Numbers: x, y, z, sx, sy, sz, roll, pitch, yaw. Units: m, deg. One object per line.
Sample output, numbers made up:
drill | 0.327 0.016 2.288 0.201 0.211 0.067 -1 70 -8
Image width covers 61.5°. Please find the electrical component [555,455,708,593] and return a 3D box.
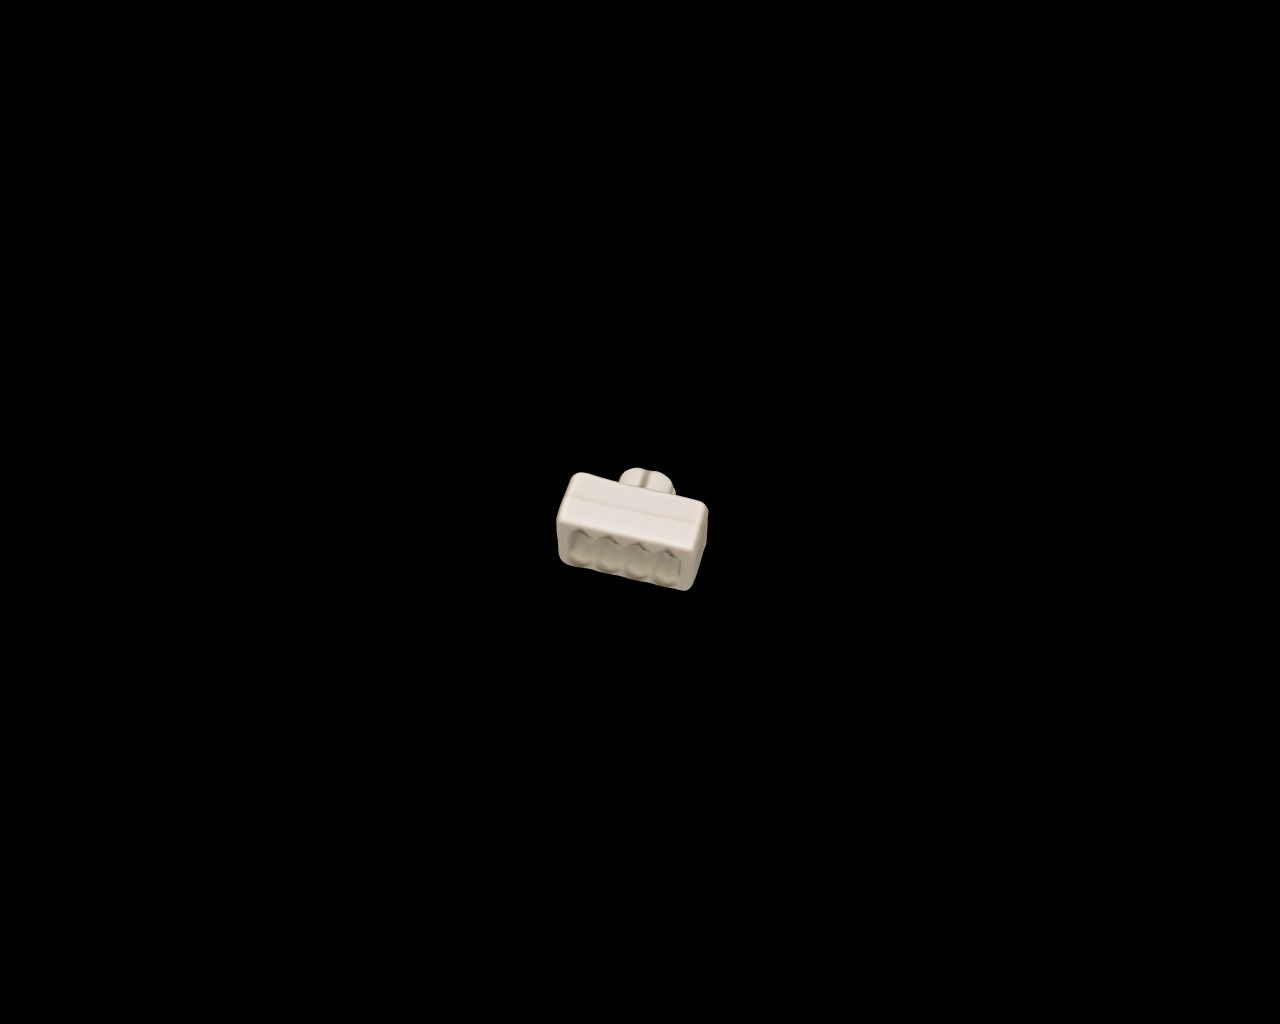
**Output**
electrical component | 0.001 -0.003 0.650 0.083 0.076 0.047 14 -32 9
